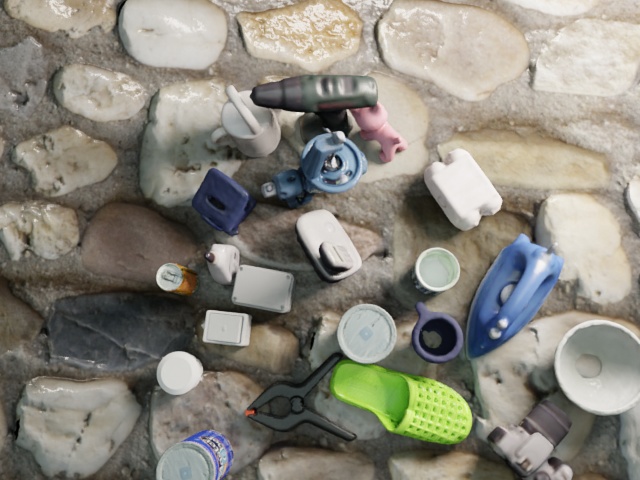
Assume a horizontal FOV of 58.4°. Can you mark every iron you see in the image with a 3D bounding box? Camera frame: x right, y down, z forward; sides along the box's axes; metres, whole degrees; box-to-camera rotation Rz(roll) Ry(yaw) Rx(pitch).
[{"bbox_3d":[0.349,0.111,1.041,0.118,0.141,0.258,32,84,9],"label":"iron"}]

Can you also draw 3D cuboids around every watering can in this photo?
[{"bbox_3d":[-0.135,-0.243,1.112,0.101,0.194,0.173,36,85,10],"label":"watering can"}]

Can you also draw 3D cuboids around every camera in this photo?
[{"bbox_3d":[0.395,0.366,1.014,0.143,0.101,0.137,43,86,10],"label":"camera"}]

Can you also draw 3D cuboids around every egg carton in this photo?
[{"bbox_3d":[0.276,-0.098,1.119,0.107,0.069,0.150,-34,79,-2],"label":"egg carton"}]

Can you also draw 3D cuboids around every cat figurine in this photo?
[{"bbox_3d":[0.116,-0.227,1.129,0.067,0.118,0.127,-43,80,-3],"label":"cat figurine"}]

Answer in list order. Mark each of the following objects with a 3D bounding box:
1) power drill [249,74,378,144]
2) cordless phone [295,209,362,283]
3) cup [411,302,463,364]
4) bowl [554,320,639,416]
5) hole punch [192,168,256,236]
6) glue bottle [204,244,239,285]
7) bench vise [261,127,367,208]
[{"bbox_3d":[-0.004,-0.252,1.096,0.229,0.208,0.075,-8,80,3],"label":"power drill"},{"bbox_3d":[0.010,0.004,1.063,0.094,0.185,0.147,-34,79,-2],"label":"cordless phone"},{"bbox_3d":[0.206,0.171,1.065,0.091,0.095,0.117,-29,79,-1],"label":"cup"},{"bbox_3d":[0.501,0.230,1.043,0.167,0.075,0.167,-1,80,4],"label":"bowl"},{"bbox_3d":[-0.194,-0.074,1.140,0.108,0.091,0.101,36,85,10],"label":"hole punch"},{"bbox_3d":[-0.189,0.040,1.078,0.037,0.173,0.078,4,81,6],"label":"glue bottle"},{"bbox_3d":[-0.006,-0.126,1.069,0.207,0.220,0.121,-40,79,-3],"label":"bench vise"}]
